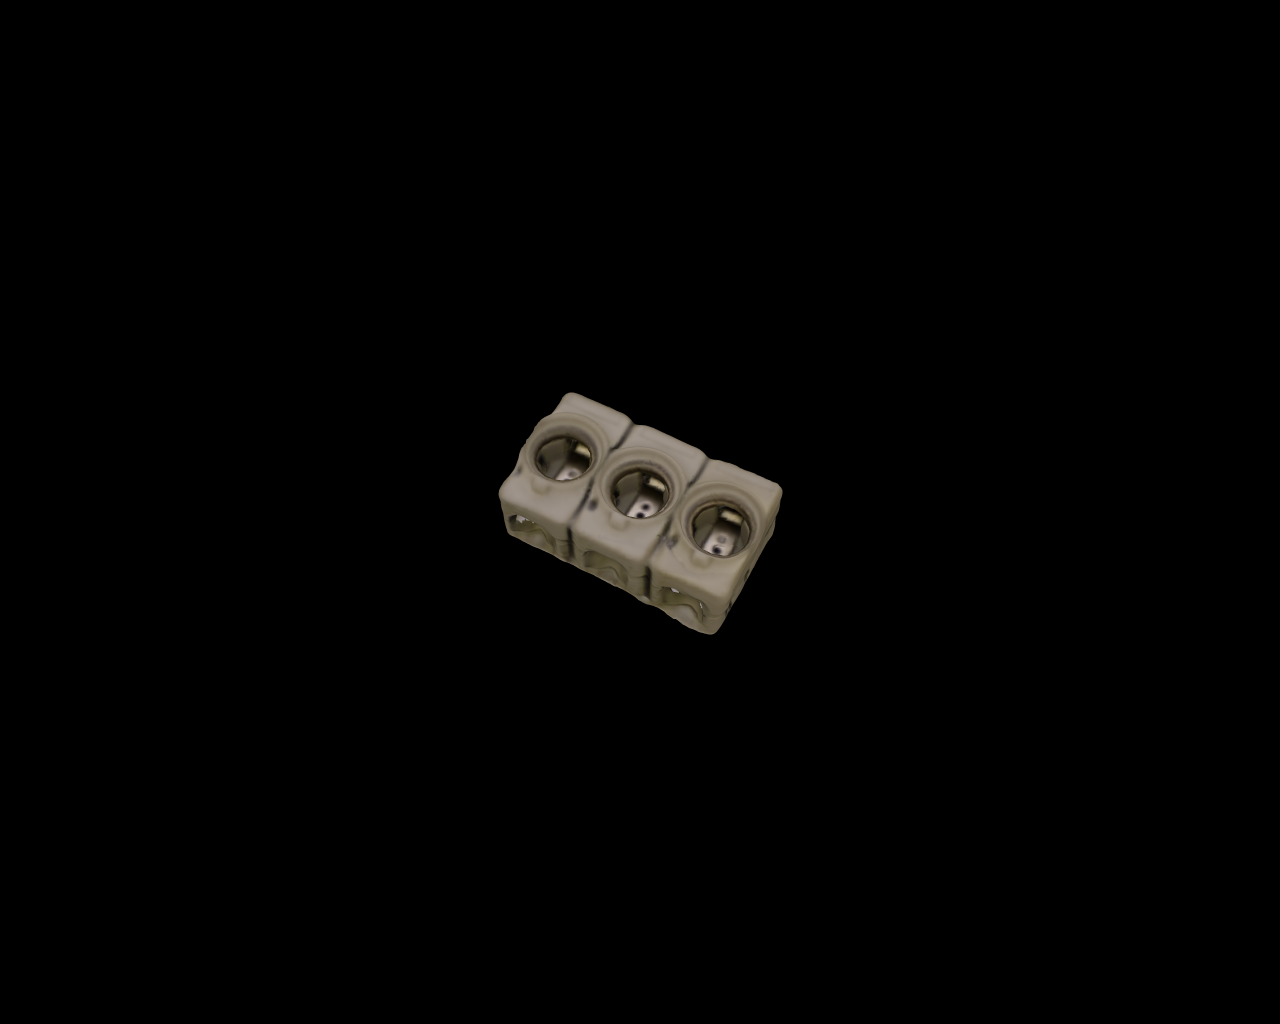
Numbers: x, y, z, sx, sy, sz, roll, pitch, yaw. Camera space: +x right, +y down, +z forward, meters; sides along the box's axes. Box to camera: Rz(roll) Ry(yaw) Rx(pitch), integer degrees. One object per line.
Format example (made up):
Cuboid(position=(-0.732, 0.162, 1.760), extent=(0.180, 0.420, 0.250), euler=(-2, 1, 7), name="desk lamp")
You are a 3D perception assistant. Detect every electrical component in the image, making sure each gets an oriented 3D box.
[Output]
Cuboid(position=(0.001, -0.003, 0.650), extent=(0.150, 0.090, 0.061), euler=(25, -27, 14), name="electrical component")
